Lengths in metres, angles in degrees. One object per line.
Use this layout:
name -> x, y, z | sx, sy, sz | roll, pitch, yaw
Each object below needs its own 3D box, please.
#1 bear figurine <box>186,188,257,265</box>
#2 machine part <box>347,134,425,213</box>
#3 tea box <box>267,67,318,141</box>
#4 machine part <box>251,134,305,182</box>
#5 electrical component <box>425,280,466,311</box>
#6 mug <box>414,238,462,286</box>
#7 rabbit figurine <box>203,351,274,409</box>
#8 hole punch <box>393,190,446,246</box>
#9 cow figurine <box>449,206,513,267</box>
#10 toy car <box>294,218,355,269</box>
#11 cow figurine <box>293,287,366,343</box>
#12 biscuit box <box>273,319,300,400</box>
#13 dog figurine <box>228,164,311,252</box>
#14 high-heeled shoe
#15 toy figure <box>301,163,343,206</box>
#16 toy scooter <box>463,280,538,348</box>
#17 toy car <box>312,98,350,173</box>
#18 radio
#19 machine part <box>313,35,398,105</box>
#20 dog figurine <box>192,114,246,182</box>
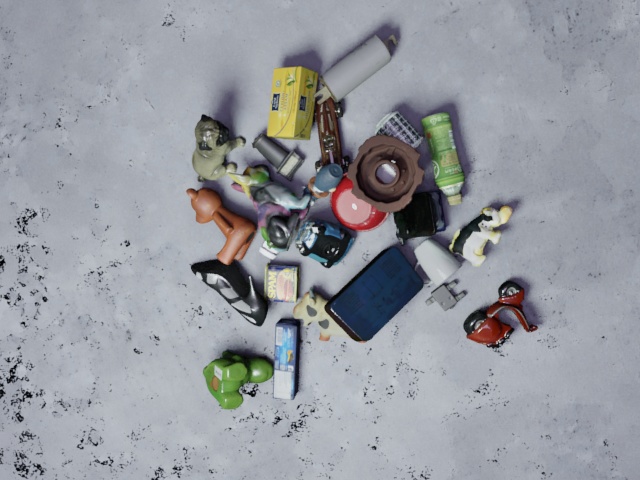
bear figurine -> -0.265, -0.044, 1.377 | 0.196, 0.120, 0.132 | 32, 102, 6
machine part -> 0.153, -0.153, 1.241 | 0.179, 0.056, 0.179 | 2, 98, 11
tea box -> -0.069, -0.335, 1.329 | 0.098, 0.068, 0.169 | 10, 97, 39
machine part -> -0.112, -0.219, 1.380 | 0.139, 0.039, 0.084 | 36, 108, 1
electrical component -> 0.316, 0.147, 1.360 | 0.094, 0.021, 0.063 | -37, 90, 9
mug -> 0.279, 0.055, 1.335 | 0.109, 0.081, 0.107 | -43, 78, 31
rabbit figurine -> -0.207, 0.353, 1.399 | 0.159, 0.170, 0.121 | 6, 95, 49
hole punch -> 0.247, -0.064, 1.328 | 0.116, 0.092, 0.142 | -6, 98, 38
cow figurine -> 0.393, -0.024, 1.314 | 0.098, 0.068, 0.167 | 32, 98, 10
toy car -> -0.003, -0.004, 1.347 | 0.109, 0.161, 0.103 | -58, 41, 14
cow figurine -> 0.027, 0.190, 1.373 | 0.195, 0.085, 0.127 | 4, 94, 4
biscuit box -> -0.087, 0.311, 1.411 | 0.059, 0.063, 0.202 | 4, 95, 8
dog figurine -> -0.143, -0.090, 1.352 | 0.219, 0.108, 0.191 | 25, 73, 8
high-heeled shoe -> -0.238, 0.138, 1.404 | 0.249, 0.086, 0.145 | 11, 118, 36
toy figure -> 0.005, -0.136, 1.335 | 0.058, 0.154, 0.064 | 6, 67, -26
toy scooter -> 0.453, 0.202, 1.321 | 0.135, 0.075, 0.184 | 45, 95, 1
toy car -> 0.023, -0.256, 1.351 | 0.089, 0.053, 0.202 | -6, 95, 11
radio -> 0.136, 0.135, 1.317 | 0.229, 0.073, 0.131 | -42, 91, -14
machine part -> 0.085, -0.415, 1.305 | 0.243, 0.079, 0.079 | -37, 89, 4
dog figurine -> -0.280, -0.217, 1.326 | 0.121, 0.190, 0.172 | 21, 99, 6
